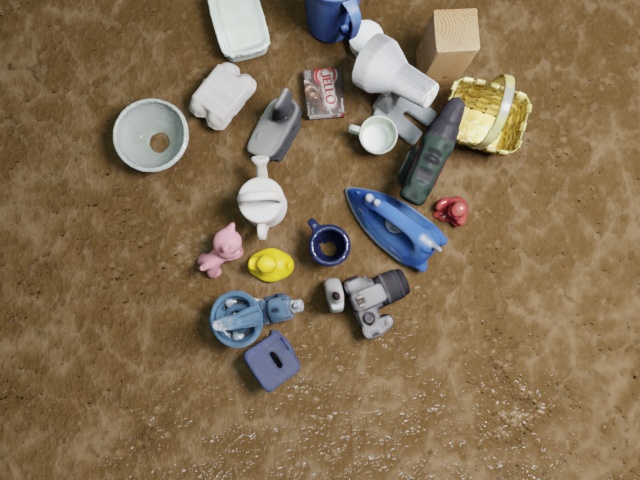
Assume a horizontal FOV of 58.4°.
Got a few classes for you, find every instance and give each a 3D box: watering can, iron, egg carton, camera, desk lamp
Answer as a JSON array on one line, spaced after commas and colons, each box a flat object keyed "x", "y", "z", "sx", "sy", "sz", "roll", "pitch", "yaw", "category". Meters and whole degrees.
[{"x": -0.128, "y": -0.091, "z": 1.229, "sx": 0.101, "sy": 0.194, "sz": 0.173, "roll": -23, "pitch": 87, "yaw": -2, "category": "watering can"}, {"x": 0.161, "y": -0.043, "z": 1.259, "sx": 0.258, "sy": 0.141, "sz": 0.119, "roll": 37, "pitch": 86, "yaw": 1, "category": "iron"}, {"x": -0.222, "y": -0.329, "z": 1.306, "sx": 0.107, "sy": 0.069, "sz": 0.150, "roll": 37, "pitch": 86, "yaw": 1, "category": "egg carton"}, {"x": 0.135, "y": 0.132, "z": 1.267, "sx": 0.137, "sy": 0.101, "sz": 0.143, "roll": -23, "pitch": 87, "yaw": -3, "category": "camera"}, {"x": 0.170, "y": -0.328, "z": 1.242, "sx": 0.203, "sy": 0.213, "sz": 0.118, "roll": 37, "pitch": 86, "yaw": 2, "category": "desk lamp"}]

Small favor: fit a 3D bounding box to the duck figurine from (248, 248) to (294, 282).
[{"x": -0.111, "y": 0.055, "z": 1.274, "sx": 0.104, "sy": 0.086, "sz": 0.077, "roll": 2, "pitch": 86, "yaw": -1, "category": "duck figurine"}]

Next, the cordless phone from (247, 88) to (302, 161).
[{"x": -0.102, "y": -0.253, "z": 1.245, "sx": 0.094, "sy": 0.185, "sz": 0.148, "roll": 24, "pitch": 86, "yaw": 1, "category": "cordless phone"}]

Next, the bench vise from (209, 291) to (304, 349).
[{"x": -0.145, "y": 0.149, "z": 1.200, "sx": 0.207, "sy": 0.219, "sz": 0.121, "roll": -30, "pitch": 87, "yaw": -3, "category": "bench vise"}]

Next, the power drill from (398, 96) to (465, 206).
[{"x": 0.232, "y": -0.179, "z": 1.236, "sx": 0.075, "sy": 0.208, "sz": 0.230, "roll": 23, "pitch": 86, "yaw": 1, "category": "power drill"}]

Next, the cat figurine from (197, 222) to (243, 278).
[{"x": -0.217, "y": 0.024, "z": 1.258, "sx": 0.128, "sy": 0.117, "sz": 0.067, "roll": -44, "pitch": 88, "yaw": -3, "category": "cat figurine"}]

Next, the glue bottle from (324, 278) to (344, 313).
[{"x": 0.033, "y": 0.120, "z": 1.229, "sx": 0.037, "sy": 0.173, "sz": 0.078, "roll": -11, "pitch": 86, "yaw": -2, "category": "glue bottle"}]

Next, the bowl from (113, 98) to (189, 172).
[{"x": -0.373, "y": -0.229, "z": 1.293, "sx": 0.167, "sy": 0.074, "sz": 0.167, "roll": 0, "pitch": 86, "yaw": -1, "category": "bowl"}]

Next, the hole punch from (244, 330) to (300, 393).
[{"x": -0.104, "y": 0.263, "z": 1.257, "sx": 0.101, "sy": 0.091, "sz": 0.108, "roll": -34, "pitch": 87, "yaw": -3, "category": "hole punch"}]

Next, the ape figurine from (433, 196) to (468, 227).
[{"x": 0.303, "y": -0.067, "z": 1.288, "sx": 0.076, "sy": 0.092, "sz": 0.078, "roll": -31, "pitch": 87, "yaw": -3, "category": "ape figurine"}]

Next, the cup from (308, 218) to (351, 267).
[{"x": 0.012, "y": 0.005, "z": 1.276, "sx": 0.092, "sy": 0.095, "sz": 0.118, "roll": -38, "pitch": 88, "yaw": -3, "category": "cup"}]
